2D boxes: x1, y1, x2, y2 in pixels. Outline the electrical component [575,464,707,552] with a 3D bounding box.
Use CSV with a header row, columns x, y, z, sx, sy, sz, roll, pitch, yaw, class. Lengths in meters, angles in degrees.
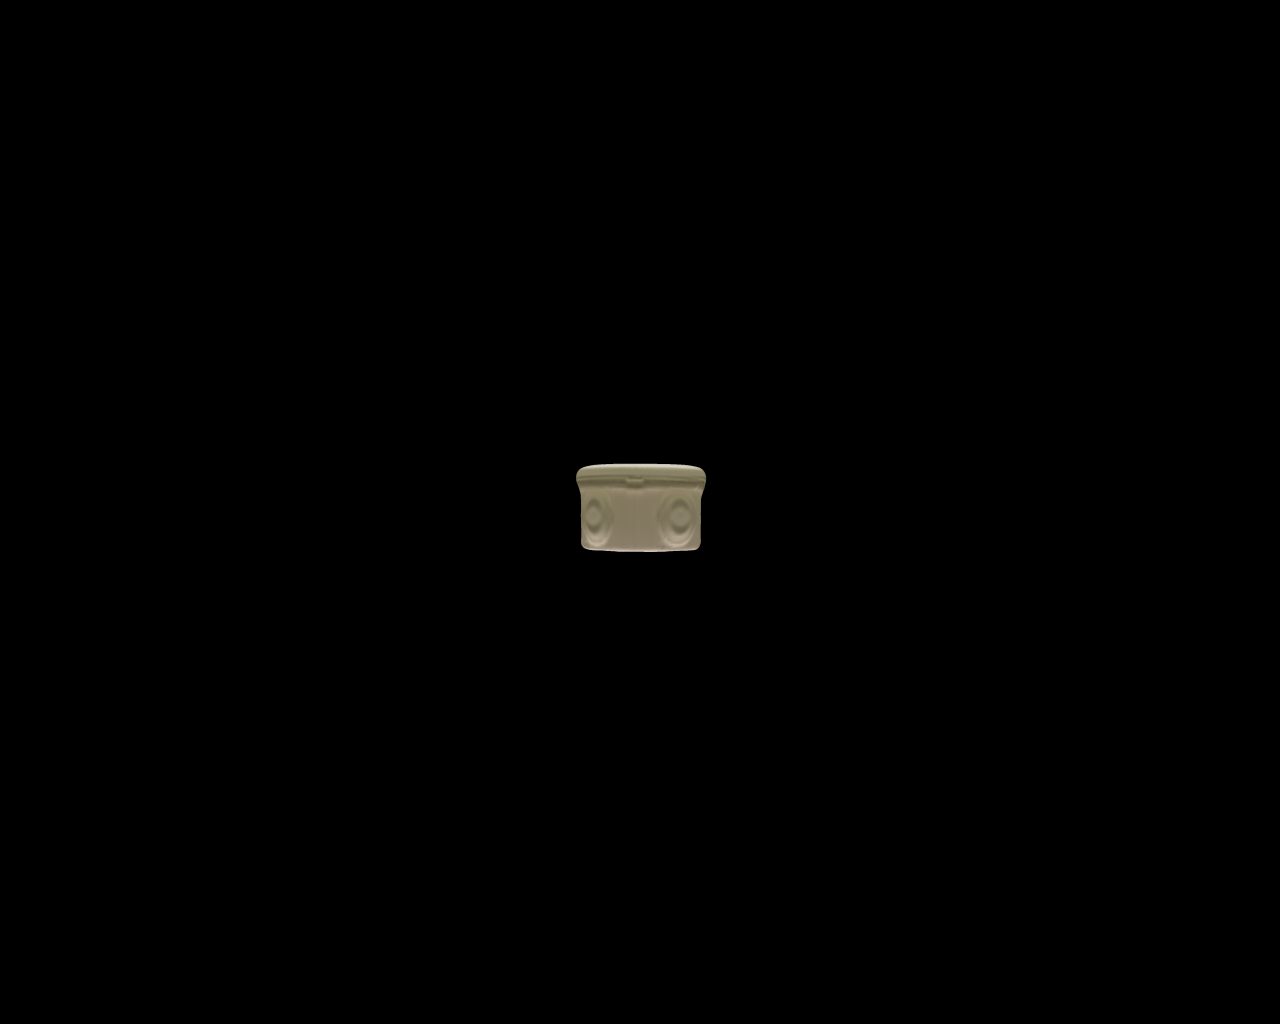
x,y,z,sx,sy,sz,roll,pitch,yaw,class
0.001,-0.003,0.650,0.080,0.051,0.080,0,0,0,electrical component
